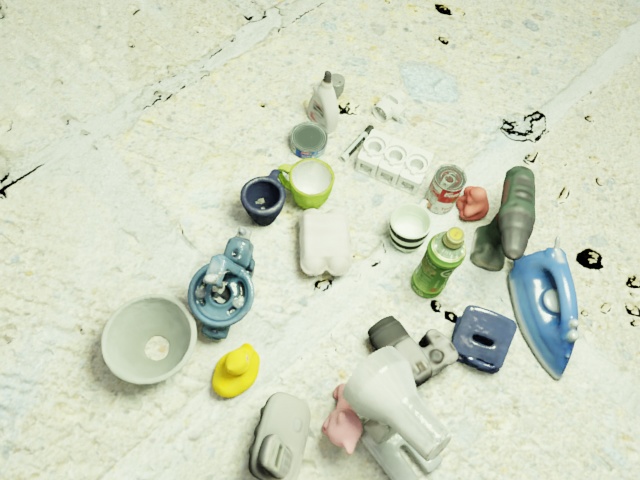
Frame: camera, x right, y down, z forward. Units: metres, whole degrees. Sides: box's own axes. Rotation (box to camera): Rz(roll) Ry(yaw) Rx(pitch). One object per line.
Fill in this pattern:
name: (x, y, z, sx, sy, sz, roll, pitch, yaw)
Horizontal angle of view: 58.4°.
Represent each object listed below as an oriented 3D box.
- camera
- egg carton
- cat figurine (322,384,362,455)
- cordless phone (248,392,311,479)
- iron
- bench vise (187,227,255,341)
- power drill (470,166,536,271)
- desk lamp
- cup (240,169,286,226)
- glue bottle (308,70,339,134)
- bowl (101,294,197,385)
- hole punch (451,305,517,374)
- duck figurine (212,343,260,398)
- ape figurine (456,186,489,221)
camera: (0.163, 0.200, 1.063, 0.143, 0.101, 0.136, -27, 68, -17)
egg carton: (0.011, 0.004, 1.167, 0.107, 0.069, 0.150, -1, 63, -5)
cat figurine: (0.045, 0.304, 0.991, 0.067, 0.118, 0.128, 17, 63, 4)
cordless phone: (-0.065, 0.319, 0.937, 0.094, 0.185, 0.147, 10, 63, 1)
iron: (0.456, 0.125, 1.103, 0.118, 0.141, 0.258, -2, 63, -5)
bench vise: (-0.180, 0.057, 1.040, 0.121, 0.220, 0.207, -1, 63, -5)
power drill: (0.367, -0.023, 1.133, 0.075, 0.208, 0.230, 16, 63, 4)
desk lamp: (0.131, 0.297, 0.948, 0.118, 0.213, 0.203, -34, 70, -19)
cup: (-0.112, -0.082, 1.186, 0.091, 0.095, 0.118, 20, 63, 5)
glue bottle: (0.010, -0.313, 1.270, 0.078, 0.173, 0.037, 43, 68, 16)
bowl: (-0.305, 0.188, 1.044, 0.167, 0.075, 0.167, 2, 63, -4)
hole punch: (0.308, 0.190, 1.087, 0.108, 0.091, 0.101, 20, 63, 6)
duck figurine: (-0.152, 0.230, 1.030, 0.077, 0.086, 0.105, 34, 65, 12)
ape figurine: (0.331, -0.085, 1.227, 0.076, 0.092, 0.078, 30, 65, 11)
